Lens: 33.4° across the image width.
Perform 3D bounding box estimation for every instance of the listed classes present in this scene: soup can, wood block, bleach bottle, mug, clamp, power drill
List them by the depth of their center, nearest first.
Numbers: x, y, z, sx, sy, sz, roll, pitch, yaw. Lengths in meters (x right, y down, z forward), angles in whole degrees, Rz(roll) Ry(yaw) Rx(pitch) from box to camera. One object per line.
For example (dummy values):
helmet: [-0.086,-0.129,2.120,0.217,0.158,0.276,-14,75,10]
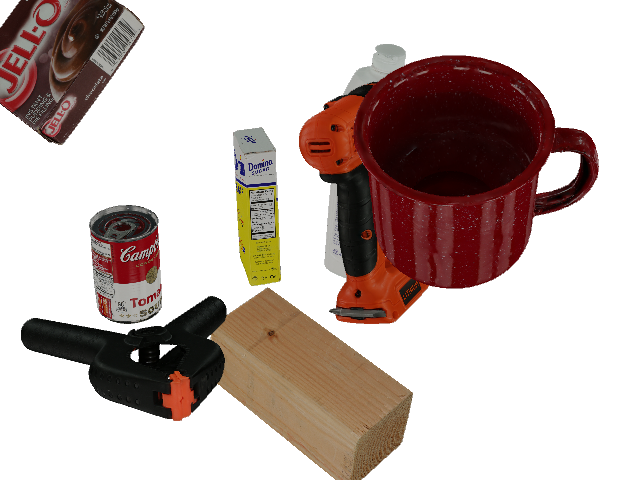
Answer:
mug: [0.077,-0.031,0.526,0.117,0.093,0.081,-6,-36,2]
clamp: [-0.118,0.081,0.785,0.164,0.036,0.210,-9,14,-26]
power drill: [0.047,-0.037,0.899,0.057,0.187,0.184,-1,19,29]
bleach bottle: [0.063,-0.074,1.077,0.103,0.251,0.068,17,34,16]
soup can: [-0.196,0.025,1.081,0.068,0.102,0.068,1,31,-1]
wood block: [-0.014,0.153,1.130,0.206,0.090,0.090,35,49,27]

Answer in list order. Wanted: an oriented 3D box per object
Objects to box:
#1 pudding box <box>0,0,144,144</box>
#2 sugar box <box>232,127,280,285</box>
pudding box: [-0.198,-0.141,0.798,0.090,0.113,0.039,35,-3,26]
sugar box: [-0.080,-0.042,1.325,0.048,0.176,0.093,-9,24,-11]
